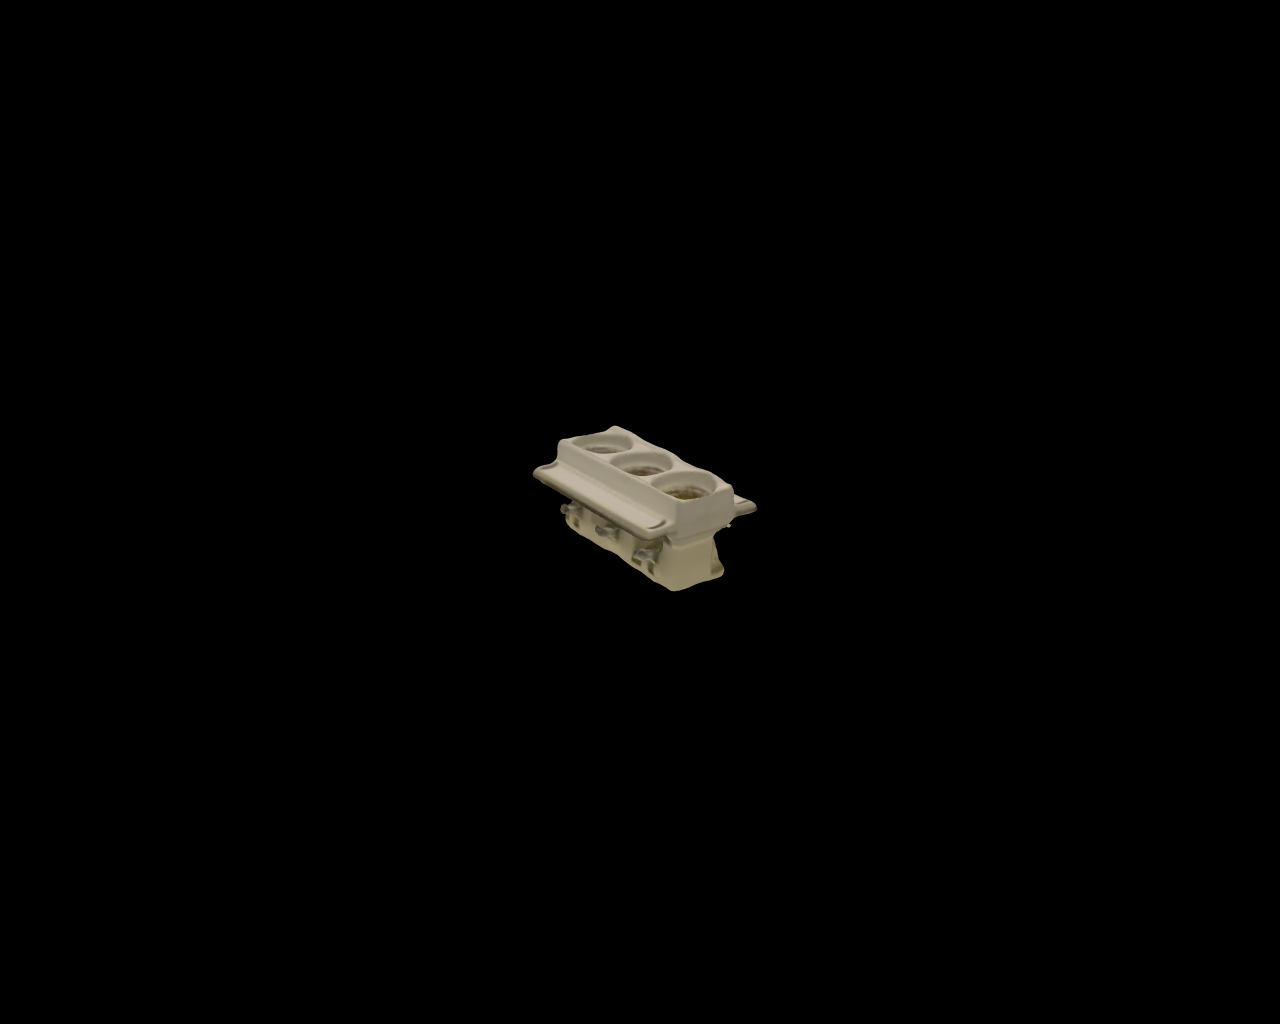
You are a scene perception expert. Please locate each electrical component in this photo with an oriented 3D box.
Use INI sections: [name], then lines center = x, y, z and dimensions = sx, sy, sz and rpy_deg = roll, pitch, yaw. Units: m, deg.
[electrical component]
center = 0.001, -0.003, 0.650
dimensions = 0.079, 0.063, 0.121
rpy_deg = -17, 29, -32
